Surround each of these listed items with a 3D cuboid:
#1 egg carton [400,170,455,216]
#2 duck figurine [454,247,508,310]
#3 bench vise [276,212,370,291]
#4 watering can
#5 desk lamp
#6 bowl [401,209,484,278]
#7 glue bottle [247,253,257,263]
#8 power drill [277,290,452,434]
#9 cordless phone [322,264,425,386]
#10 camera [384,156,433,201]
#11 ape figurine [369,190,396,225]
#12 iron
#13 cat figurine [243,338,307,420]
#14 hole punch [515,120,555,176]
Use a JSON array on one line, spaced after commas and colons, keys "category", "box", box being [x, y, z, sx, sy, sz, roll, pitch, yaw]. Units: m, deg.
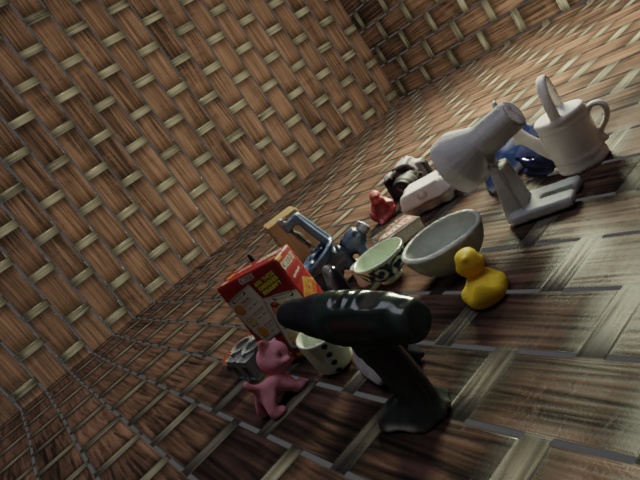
[{"category": "egg carton", "box": [0.277, -0.120, 1.472, 0.150, 0.069, 0.107, -28, 15, 29]}, {"category": "duck figurine", "box": [0.245, 0.053, 0.903, 0.077, 0.086, 0.104, -31, 14, 19]}, {"category": "bench vise", "box": [0.009, 0.004, 1.372, 0.207, 0.220, 0.121, -39, 14, -14]}, {"category": "watering can", "box": [0.459, -0.226, 1.107, 0.172, 0.194, 0.101, -31, 14, 17]}, {"category": "desk lamp", "box": [0.337, -0.138, 1.063, 0.202, 0.214, 0.118, -23, 18, 42]}, {"category": "bowl", "box": [0.239, 0.019, 1.064, 0.167, 0.075, 0.167, -33, 13, 9]}, {"category": "glue bottle", "box": [-0.135, 0.103, 1.487, 0.037, 0.173, 0.078, -33, 14, 11]}, {"category": "power drill", "box": [0.065, 0.149, 0.742, 0.229, 0.208, 0.076, -21, 19, 46]}, {"category": "cordless phone", "box": [0.064, 0.124, 0.886, 0.094, 0.185, 0.147, -38, 14, -12]}, {"category": "camera", "box": [0.244, -0.176, 1.682, 0.142, 0.101, 0.137, -25, 17, 38]}, {"category": "ape figurine", "box": [0.169, -0.098, 1.615, 0.077, 0.092, 0.076, -30, 14, 23]}, {"category": "iron", "box": [0.412, -0.226, 1.344, 0.118, 0.141, 0.259, -23, 18, 42]}, {"category": "cat figurine", "box": [-0.088, 0.236, 1.026, 0.067, 0.118, 0.128, -21, 19, 46]}, {"category": "hole punch", "box": [0.468, -0.197, 1.212, 0.101, 0.091, 0.108, -36, 13, -4]}]
